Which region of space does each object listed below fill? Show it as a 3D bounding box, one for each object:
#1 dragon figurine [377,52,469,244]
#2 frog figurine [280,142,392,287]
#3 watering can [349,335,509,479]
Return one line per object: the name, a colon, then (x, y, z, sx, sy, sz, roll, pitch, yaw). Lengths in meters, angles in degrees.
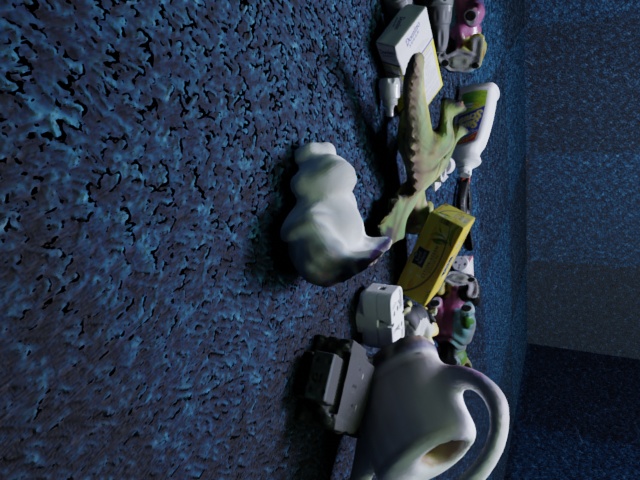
dragon figurine: (0.151, -0.104, 0.843, 0.406, 0.122, 0.244, 32, 74, -66)
frog figurine: (0.002, -0.030, 0.603, 0.160, 0.120, 0.139, 55, 41, 4)
watering can: (0.098, 0.279, 0.718, 0.103, 0.344, 0.229, 35, 22, -34)
